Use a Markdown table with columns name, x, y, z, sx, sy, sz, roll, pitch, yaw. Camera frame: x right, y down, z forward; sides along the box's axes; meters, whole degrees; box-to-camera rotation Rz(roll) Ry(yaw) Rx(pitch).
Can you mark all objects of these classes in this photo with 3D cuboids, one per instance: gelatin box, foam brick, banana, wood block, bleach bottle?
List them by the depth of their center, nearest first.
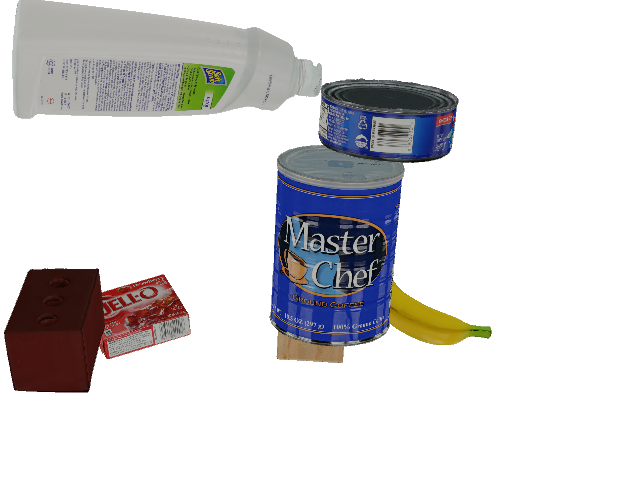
| name | x | y | z | sx | sy | sz | roll | pitch | yaw |
| --- | --- | --- | --- | --- | --- | --- | --- | --- | --- |
| foam brick | -0.183 | 0.062 | 0.742 | 0.053 | 0.051 | 0.078 | 0 | 32 | -2 |
| bleach bottle | -0.125 | -0.141 | 0.891 | 0.250 | 0.068 | 0.103 | 4 | -32 | -13 |
| gelatin box | -0.182 | 0.073 | 1.048 | 0.089 | 0.030 | 0.073 | -16 | 37 | -21 |
| banana | 0.091 | 0.070 | 1.140 | 0.069 | 0.037 | 0.198 | 4 | 18 | -38 |
| wood block | -0.008 | 0.045 | 1.388 | 0.090 | 0.206 | 0.091 | 3 | 23 | -1 |

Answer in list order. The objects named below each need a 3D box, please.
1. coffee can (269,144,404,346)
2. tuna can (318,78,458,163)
| name | x | y | z | sx | sy | sz | roll | pitch | yaw |
| --- | --- | --- | --- | --- | --- | --- | --- | --- | --- |
| coffee can | 0.012 | 0.002 | 0.879 | 0.103 | 0.140 | 0.103 | 3 | 20 | -1 |
| tuna can | 0.042 | -0.075 | 0.666 | 0.086 | 0.034 | 0.086 | 4 | 20 | -2 |
